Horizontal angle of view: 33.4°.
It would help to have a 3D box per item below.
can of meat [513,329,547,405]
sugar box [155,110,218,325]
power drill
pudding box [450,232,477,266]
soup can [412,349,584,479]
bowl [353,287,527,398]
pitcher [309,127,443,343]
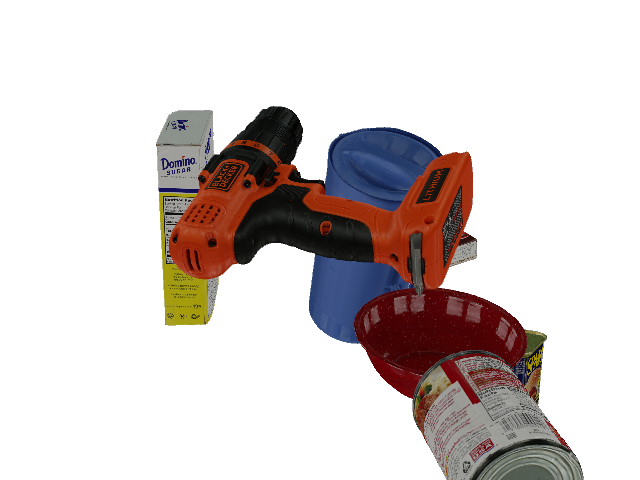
[{"bbox_3d":[0.214,0.151,1.196,0.058,0.084,0.102,8,12,24],"label":"can of meat"},{"bbox_3d":[-0.119,-0.021,0.963,0.048,0.176,0.093,-1,25,1],"label":"sugar box"},{"bbox_3d":[0.008,-0.033,0.747,0.188,0.057,0.184,6,40,19],"label":"power drill"},{"bbox_3d":[0.165,0.010,1.604,0.113,0.039,0.090,-18,28,-23],"label":"pudding box"},{"bbox_3d":[0.098,0.115,0.603,0.068,0.068,0.102,0,22,-12],"label":"soup can"},{"bbox_3d":[0.110,0.106,1.004,0.162,0.055,0.162,2,27,-1],"label":"bowl"},{"bbox_3d":[0.061,0.008,1.210,0.145,0.243,0.149,14,40,3],"label":"pitcher"}]
